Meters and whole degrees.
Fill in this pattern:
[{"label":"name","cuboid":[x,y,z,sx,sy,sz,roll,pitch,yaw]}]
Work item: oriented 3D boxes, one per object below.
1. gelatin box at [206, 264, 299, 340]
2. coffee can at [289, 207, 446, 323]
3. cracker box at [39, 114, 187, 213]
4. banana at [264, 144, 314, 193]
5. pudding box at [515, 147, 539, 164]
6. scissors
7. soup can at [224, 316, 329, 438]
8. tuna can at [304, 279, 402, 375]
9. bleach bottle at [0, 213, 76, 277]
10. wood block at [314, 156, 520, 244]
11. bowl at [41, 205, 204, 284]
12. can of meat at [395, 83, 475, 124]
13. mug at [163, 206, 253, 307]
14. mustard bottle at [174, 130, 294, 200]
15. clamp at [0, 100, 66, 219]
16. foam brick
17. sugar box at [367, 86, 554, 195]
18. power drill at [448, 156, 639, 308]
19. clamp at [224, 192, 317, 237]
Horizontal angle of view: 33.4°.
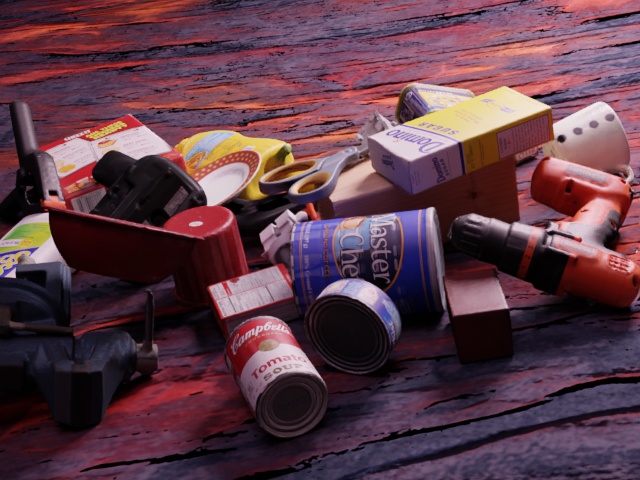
[{"label":"gelatin box","cuboid":[-0.067,0.064,1.105,0.089,0.030,0.073,-17,29,-11]},{"label":"coffee can","cuboid":[0.049,0.026,1.053,0.140,0.103,0.102,-6,28,11]},{"label":"cracker box","cuboid":[-0.286,-0.088,1.432,0.164,0.072,0.214,-23,29,-20]},{"label":"banana","cuboid":[-0.011,-0.078,1.281,0.070,0.037,0.197,-14,-11,30]},{"label":"pudding box","cuboid":[0.202,-0.116,1.334,0.113,0.039,0.090,-20,28,-19]},{"label":"scissors","cuboid":[0.032,-0.082,1.158,0.201,0.016,0.096,-19,30,-11]},{"label":"soup can","cuboid":[-0.040,0.121,0.945,0.068,0.068,0.102,-18,29,-13]},{"label":"tuna can","cuboid":[0.031,0.079,0.977,0.086,0.086,0.033,4,30,27]},{"label":"bleach bottle","cuboid":[-0.358,0.059,1.194,0.103,0.068,0.250,1,32,24]},{"label":"wood block","cuboid":[0.106,-0.047,1.183,0.206,0.091,0.090,-16,28,-9]},{"label":"bowl","cuboid":[-0.198,0.008,1.053,0.162,0.055,0.162,11,0,0]},{"label":"can of meat","cuboid":[0.152,-0.143,1.275,0.102,0.057,0.084,5,27,-18]},{"label":"mug","cuboid":[-0.127,0.010,1.174,0.093,0.081,0.117,-14,28,-6]},{"label":"mustard bottle","cuboid":[-0.130,-0.104,1.416,0.192,0.058,0.096,17,54,43]},{"label":"clamp","cuboid":[-0.372,-0.068,1.365,0.036,0.165,0.210,0,28,-32]},{"label":"foam brick","cuboid":[0.146,0.070,0.987,0.051,0.053,0.078,-10,26,4]},{"label":"sugar box","cuboid":[0.149,-0.109,1.133,0.176,0.048,0.093,-20,29,-18]},{"label":"power drill","cuboid":[0.233,-0.015,1.065,0.184,0.057,0.187,20,36,10]},{"label":"clamp","cuboid":[-0.078,-0.030,1.265,0.172,0.039,0.120,-10,30,23]}]
